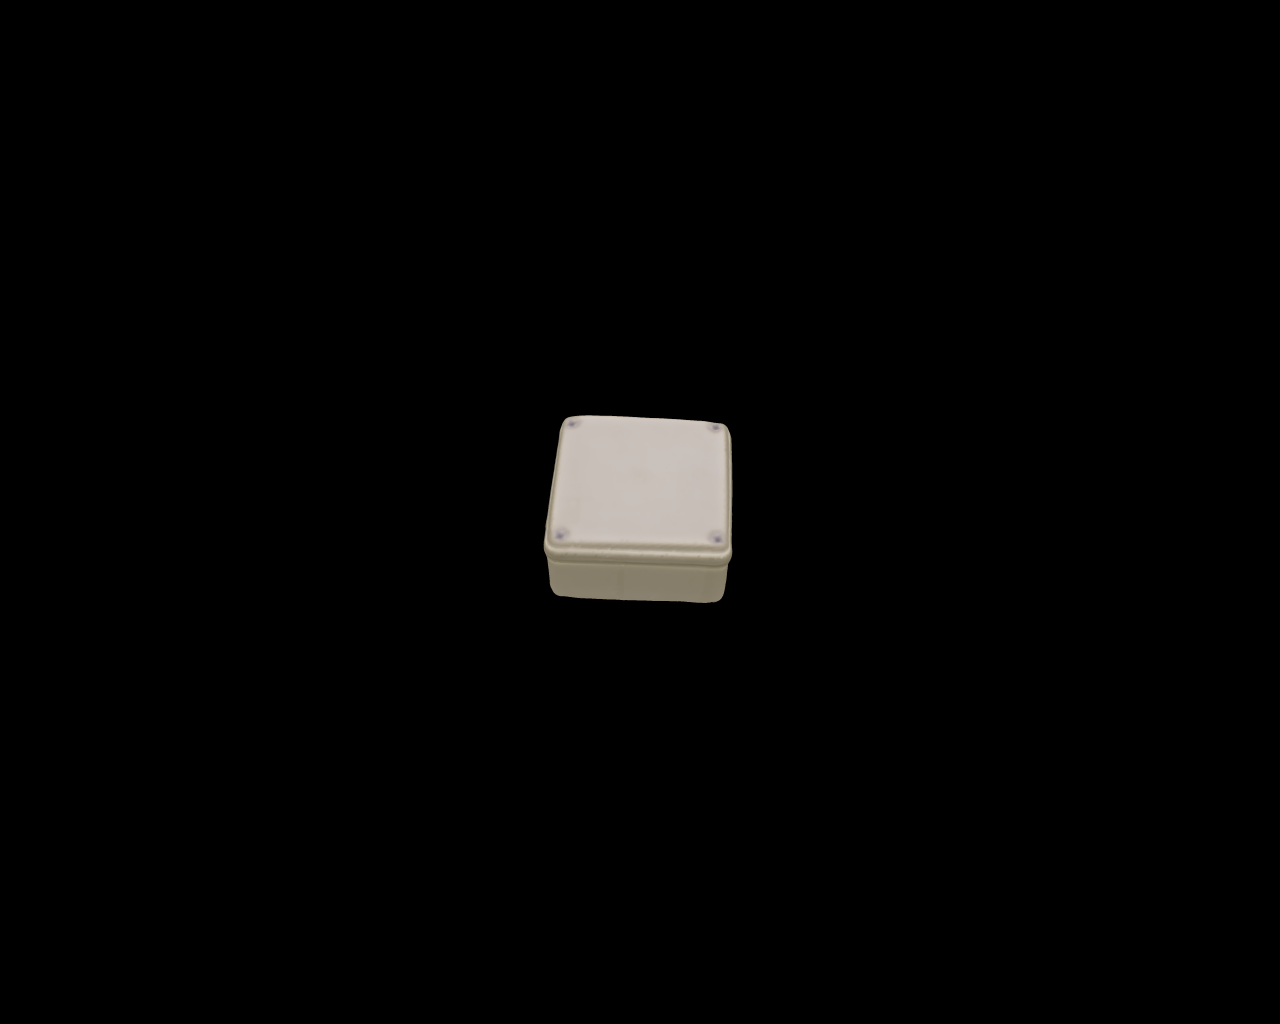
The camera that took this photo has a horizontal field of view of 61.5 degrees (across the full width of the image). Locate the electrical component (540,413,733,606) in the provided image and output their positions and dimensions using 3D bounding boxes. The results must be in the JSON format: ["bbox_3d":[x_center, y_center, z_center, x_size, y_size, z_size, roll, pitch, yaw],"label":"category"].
[{"bbox_3d":[0.001,-0.003,0.650,0.109,0.109,0.056,2,-40,2],"label":"electrical component"}]
